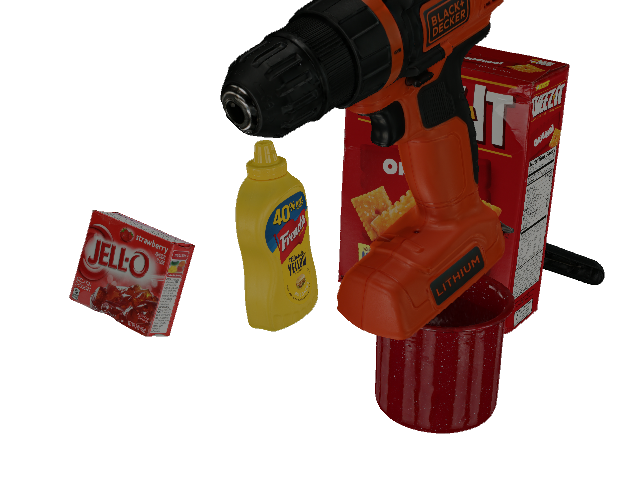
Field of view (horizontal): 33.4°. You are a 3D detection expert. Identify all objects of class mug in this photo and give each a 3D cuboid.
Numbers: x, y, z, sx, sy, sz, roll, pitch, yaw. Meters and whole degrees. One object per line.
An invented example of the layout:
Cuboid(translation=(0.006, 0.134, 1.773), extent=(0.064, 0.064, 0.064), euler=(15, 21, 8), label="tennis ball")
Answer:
Cuboid(translation=(0.078, 0.067, 0.712), extent=(0.093, 0.081, 0.117), euler=(1, 23, 1), label="mug")

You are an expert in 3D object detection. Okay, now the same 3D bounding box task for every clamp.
Cuboid(translation=(0.199, 0.008, 1.071), extent=(0.120, 0.039, 0.171), euler=(-9, 43, -21), label="clamp")

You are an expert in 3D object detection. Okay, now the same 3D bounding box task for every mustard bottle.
Cuboid(translation=(-0.047, -0.010, 1.099), extent=(0.058, 0.191, 0.096), euler=(9, 27, 32), label="mustard bottle")

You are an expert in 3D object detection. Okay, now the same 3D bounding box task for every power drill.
Cuboid(translation=(0.035, -0.044, 0.537), extent=(0.057, 0.187, 0.184), euler=(25, 48, 38), label="power drill")

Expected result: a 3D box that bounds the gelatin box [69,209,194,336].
Cuboid(translation=(-0.144, 0.024, 0.806), extent=(0.089, 0.073, 0.030), euler=(22, 8, 32), label="gelatin box")

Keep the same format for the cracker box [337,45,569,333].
Cuboid(translation=(0.100, -0.048, 0.864), extent=(0.164, 0.214, 0.072), euler=(18, 30, 30), label="cracker box")
